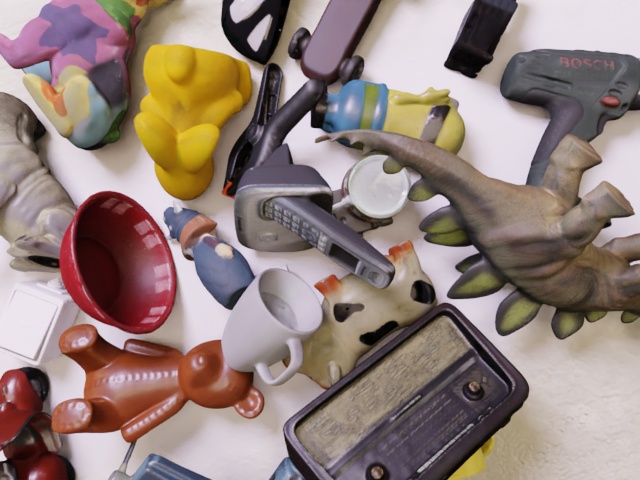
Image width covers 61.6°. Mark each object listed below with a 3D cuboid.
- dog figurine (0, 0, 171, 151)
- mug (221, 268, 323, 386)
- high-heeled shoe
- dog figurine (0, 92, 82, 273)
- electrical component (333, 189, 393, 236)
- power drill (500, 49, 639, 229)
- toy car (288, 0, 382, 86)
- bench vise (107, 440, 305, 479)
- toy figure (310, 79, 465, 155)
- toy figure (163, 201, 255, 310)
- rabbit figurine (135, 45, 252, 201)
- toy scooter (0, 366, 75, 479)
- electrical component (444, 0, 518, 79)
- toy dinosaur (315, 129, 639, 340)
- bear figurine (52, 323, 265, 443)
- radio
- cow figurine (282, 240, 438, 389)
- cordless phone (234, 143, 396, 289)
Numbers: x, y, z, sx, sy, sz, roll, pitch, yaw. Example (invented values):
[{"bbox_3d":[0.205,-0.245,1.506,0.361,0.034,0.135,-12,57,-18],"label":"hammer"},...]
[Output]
[{"bbox_3d":[-0.238,-0.231,0.615,0.219,0.108,0.191,-37,88,-4],"label":"dog figurine"},{"bbox_3d":[-0.054,0.102,0.567,0.107,0.081,0.110,-47,53,33],"label":"mug"},{"bbox_3d":[-0.016,-0.322,0.631,0.249,0.086,0.145,-31,93,3],"label":"high-heeled shoe"},{"bbox_3d":[-0.329,-0.068,0.622,0.172,0.121,0.190,25,61,-38],"label":"dog figurine"},{"bbox_3d":[0.037,-0.032,0.649,0.094,0.021,0.063,-15,89,-2],"label":"electrical component"},{"bbox_3d":[0.318,-0.120,0.625,0.232,0.086,0.207,14,93,1],"label":"power drill"},{"bbox_3d":[0.040,-0.278,0.641,0.089,0.053,0.202,28,92,11],"label":"toy car"},{"bbox_3d":[-0.109,0.294,0.585,0.240,0.129,0.223,35,104,-15],"label":"bench vise"},{"bbox_3d":[0.077,-0.135,0.625,0.180,0.082,0.089,7,100,-5],"label":"toy figure"},{"bbox_3d":[-0.130,0.014,0.619,0.064,0.057,0.155,-50,61,15],"label":"toy figure"},{"bbox_3d":[-0.142,-0.124,0.602,0.122,0.162,0.173,8,106,-12],"label":"rabbit figurine"},{"bbox_3d":[-0.335,0.237,0.586,0.075,0.135,0.183,-11,90,-2],"label":"toy scooter"},{"bbox_3d":[0.196,-0.258,0.630,0.048,0.075,0.119,23,93,0],"label":"electrical component"},{"bbox_3d":[0.217,-0.001,0.554,0.471,0.105,0.198,38,122,-13],"label":"toy dinosaur"},{"bbox_3d":[-0.168,0.152,0.594,0.196,0.131,0.120,-10,61,6],"label":"bear figurine"},{"bbox_3d":[0.089,0.180,0.542,0.229,0.073,0.131,-33,60,-20],"label":"radio"},{"bbox_3d":[0.044,0.094,0.619,0.195,0.085,0.127,-27,83,-2],"label":"cow figurine"},{"bbox_3d":[-0.002,-0.001,0.579,0.184,0.146,0.089,37,65,12],"label":"cordless phone"}]
